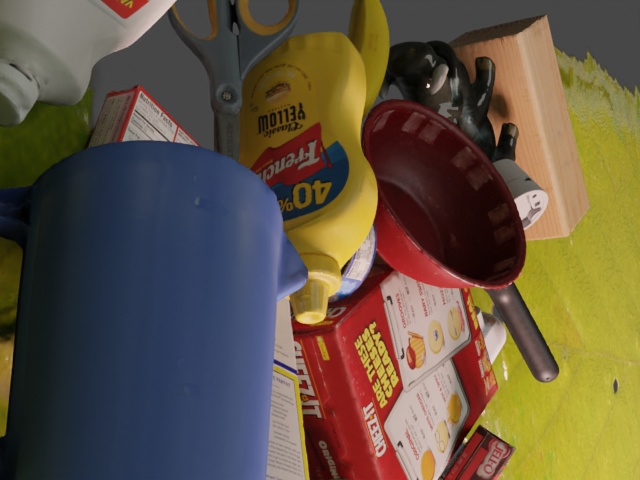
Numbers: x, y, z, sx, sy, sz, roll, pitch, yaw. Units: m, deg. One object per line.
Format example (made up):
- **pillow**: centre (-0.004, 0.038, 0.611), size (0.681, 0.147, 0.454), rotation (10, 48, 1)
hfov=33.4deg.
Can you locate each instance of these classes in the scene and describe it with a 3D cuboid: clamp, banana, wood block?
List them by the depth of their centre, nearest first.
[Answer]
- **banana**: centre (0.020, -0.132, 0.847), size (0.069, 0.037, 0.197), rotation (38, 49, -26)
- **clamp**: centre (0.154, 0.017, 0.983), size (0.210, 0.036, 0.164), rotation (53, 15, -37)
- **wood block**: centre (0.197, -0.110, 1.074), size (0.090, 0.091, 0.206), rotation (-39, 117, -53)

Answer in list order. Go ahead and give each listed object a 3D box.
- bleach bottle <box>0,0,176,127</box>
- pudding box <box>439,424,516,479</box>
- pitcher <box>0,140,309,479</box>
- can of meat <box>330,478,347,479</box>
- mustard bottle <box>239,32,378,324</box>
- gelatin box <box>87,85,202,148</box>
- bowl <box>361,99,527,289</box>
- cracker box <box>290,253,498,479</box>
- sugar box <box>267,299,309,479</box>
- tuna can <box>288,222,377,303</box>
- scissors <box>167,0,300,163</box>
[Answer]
- **bleach bottle**: centre (-0.117, -0.154, 0.600), size (0.102, 0.068, 0.250), rotation (54, 44, -36)
- **pudding box**: centre (0.118, 0.197, 0.861), size (0.090, 0.039, 0.113), rotation (-54, 168, -5)
- **pitcher**: centre (-0.093, 0.082, 0.488), size (0.145, 0.149, 0.243), rotation (56, 26, -50)
- **can of meat**: centre (-0.002, 0.220, 0.712), size (0.101, 0.058, 0.084), rotation (-33, 106, -57)
- **mustard bottle**: centre (-0.012, -0.037, 0.678), size (0.058, 0.096, 0.191), rotation (46, 34, -55)
- **gelatin box**: centre (-0.105, -0.034, 0.625), size (0.073, 0.030, 0.089), rotation (44, 48, -44)
- **bowl**: centre (0.077, -0.023, 0.785), size (0.162, 0.055, 0.162), rotation (28, 42, -29)
- **cracker box**: centre (0.054, 0.094, 0.819), size (0.213, 0.072, 0.164), rotation (-39, 116, -53)
- **sugar box**: centre (-0.051, 0.098, 0.639), size (0.093, 0.048, 0.176), rotation (34, 40, -52)
- **tuna can**: centre (-0.005, 0.001, 0.727), size (0.033, 0.086, 0.086), rotation (14, 72, -57)
- **scissors**: centre (-0.042, -0.097, 0.667), size (0.016, 0.096, 0.202), rotation (114, -40, -66)
